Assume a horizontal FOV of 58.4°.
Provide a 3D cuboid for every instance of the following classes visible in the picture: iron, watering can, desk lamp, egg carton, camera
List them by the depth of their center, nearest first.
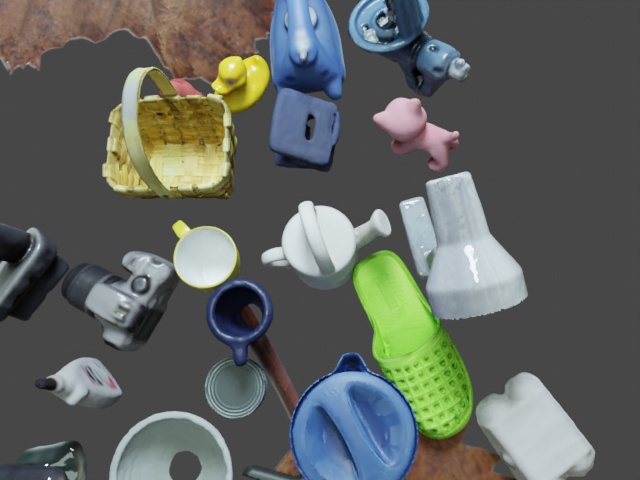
[{"bbox_3d":[0.176,0.008,0.754,0.118,0.213,0.203,-15,77,1],"label":"desk lamp"},{"bbox_3d":[0.284,0.261,0.764,0.107,0.069,0.150,-36,78,-4],"label":"egg carton"},{"bbox_3d":[0.006,0.001,0.778,0.173,0.194,0.101,-37,77,-4],"label":"watering can"},{"bbox_3d":[-0.297,0.072,0.831,0.136,0.101,0.143,26,81,9],"label":"camera"},{"bbox_3d":[-0.031,-0.346,0.885,0.118,0.141,0.258,-8,77,2],"label":"iron"}]

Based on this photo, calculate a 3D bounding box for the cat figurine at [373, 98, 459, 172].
[{"bbox_3d":[0.145,-0.165,0.844,0.127,0.118,0.067,23,80,9],"label":"cat figurine"}]

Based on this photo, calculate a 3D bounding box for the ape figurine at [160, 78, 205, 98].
[{"bbox_3d":[-0.220,-0.220,0.895,0.076,0.092,0.078,14,79,7],"label":"ape figurine"}]

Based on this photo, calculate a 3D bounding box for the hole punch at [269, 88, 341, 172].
[{"bbox_3d":[-0.021,-0.167,0.870,0.101,0.091,0.109,7,78,6],"label":"hole punch"}]

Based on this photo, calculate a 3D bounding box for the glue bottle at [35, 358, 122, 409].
[{"bbox_3d":[-0.329,0.193,0.769,0.037,0.173,0.078,-44,78,-6],"label":"glue bottle"}]

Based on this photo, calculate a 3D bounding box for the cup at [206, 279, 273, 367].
[{"bbox_3d":[-0.105,0.119,0.810,0.091,0.095,0.118,-4,77,3],"label":"cup"}]

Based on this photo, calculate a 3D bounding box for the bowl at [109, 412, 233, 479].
[{"bbox_3d":[-0.193,0.318,0.782,0.167,0.075,0.167,-1,77,4],"label":"bowl"}]

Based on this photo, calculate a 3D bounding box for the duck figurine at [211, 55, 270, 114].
[{"bbox_3d":[-0.129,-0.257,0.900,0.077,0.086,0.104,43,84,12],"label":"duck figurine"}]

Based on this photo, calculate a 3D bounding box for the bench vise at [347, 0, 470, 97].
[{"bbox_3d":[0.134,-0.319,0.827,0.207,0.220,0.121,20,80,8],"label":"bench vise"}]

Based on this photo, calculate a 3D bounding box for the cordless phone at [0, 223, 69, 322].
[{"bbox_3d":[-0.459,0.040,0.806,0.094,0.185,0.148,30,81,10],"label":"cordless phone"}]

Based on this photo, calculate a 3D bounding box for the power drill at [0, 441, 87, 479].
[{"bbox_3d":[-0.390,0.311,0.729,0.229,0.208,0.075,-12,77,1],"label":"power drill"}]
